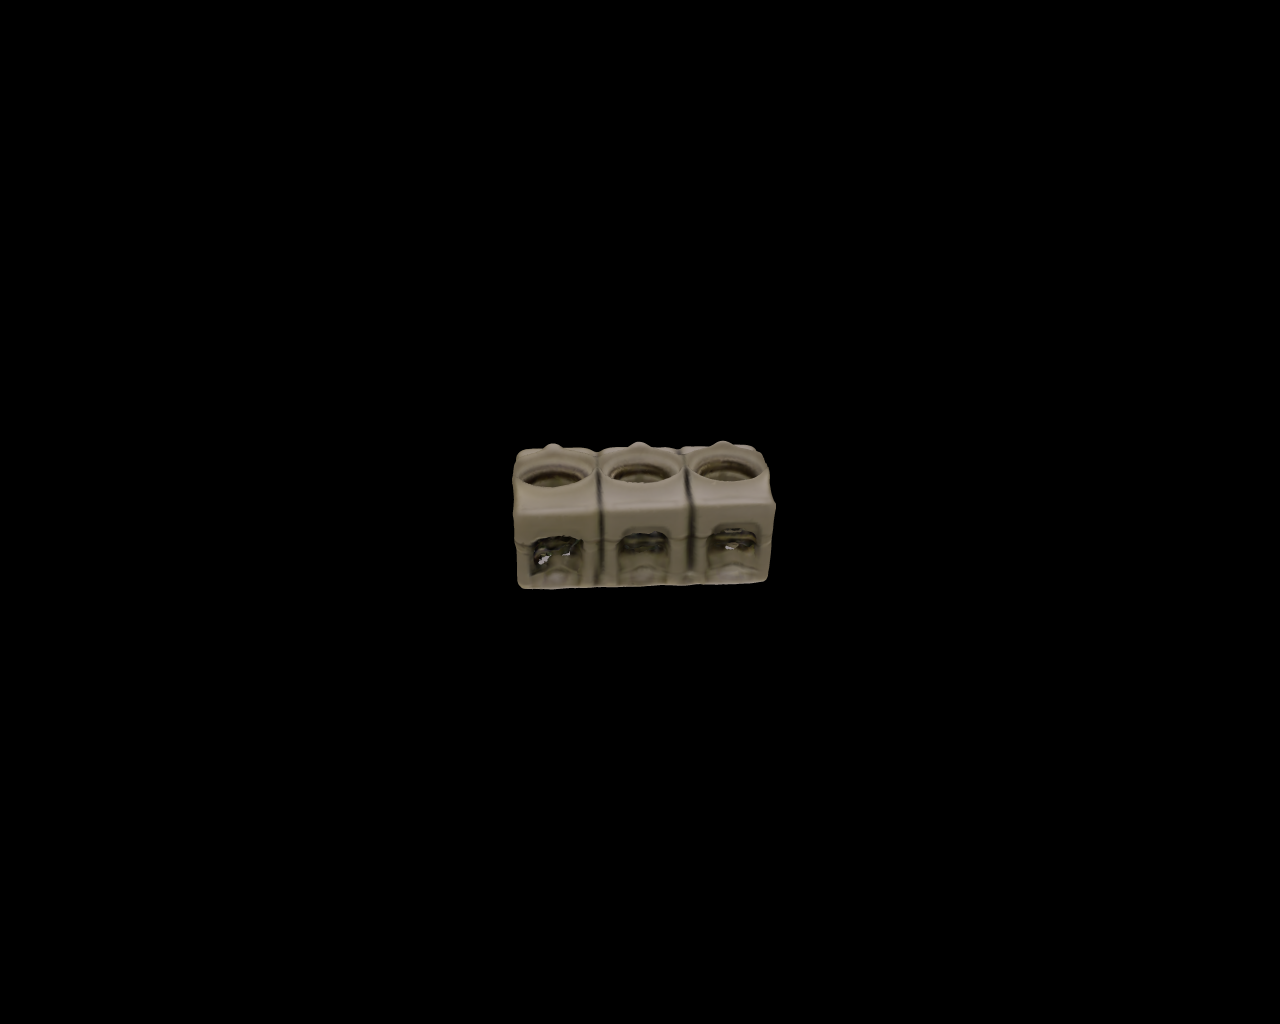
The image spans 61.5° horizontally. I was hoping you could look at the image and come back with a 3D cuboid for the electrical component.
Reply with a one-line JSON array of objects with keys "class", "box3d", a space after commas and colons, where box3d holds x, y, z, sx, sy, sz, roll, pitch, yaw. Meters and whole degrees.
[{"class": "electrical component", "box3d": [0.001, -0.003, 0.650, 0.150, 0.061, 0.090, -1, 28, -2]}]
